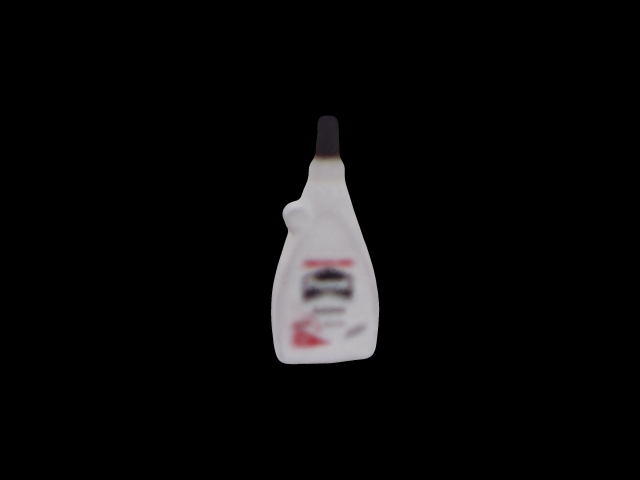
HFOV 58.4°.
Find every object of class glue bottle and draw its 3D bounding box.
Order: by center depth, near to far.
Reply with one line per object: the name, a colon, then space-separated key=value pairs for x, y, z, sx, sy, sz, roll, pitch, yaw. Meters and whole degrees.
glue bottle: x=0.004 y=0.001 z=0.400 sx=0.078 sy=0.173 sz=0.037 roll=-3 pitch=16 yaw=-11
